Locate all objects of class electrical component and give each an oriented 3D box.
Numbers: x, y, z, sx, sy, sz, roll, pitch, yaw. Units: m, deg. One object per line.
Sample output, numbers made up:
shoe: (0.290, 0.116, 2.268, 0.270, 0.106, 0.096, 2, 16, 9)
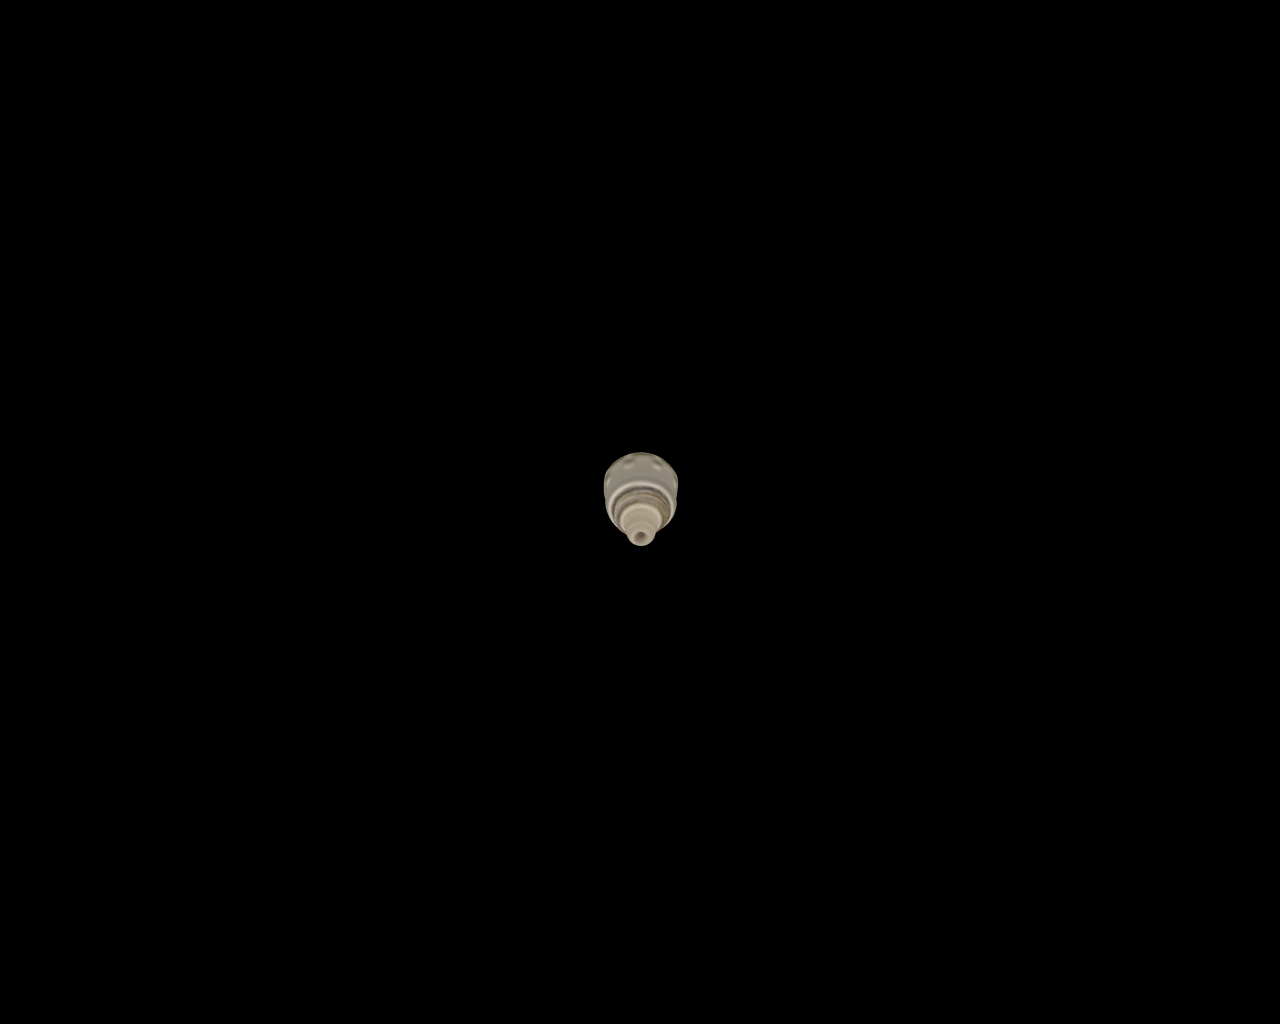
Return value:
electrical component: (0.001, -0.003, 0.650, 0.048, 0.048, 0.062, 0, 36, 0)
